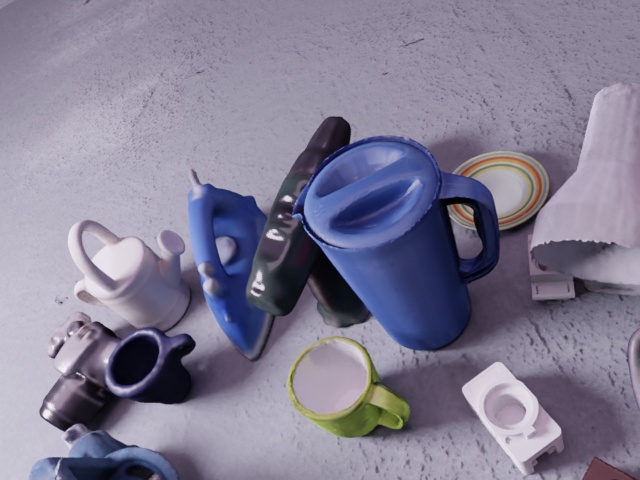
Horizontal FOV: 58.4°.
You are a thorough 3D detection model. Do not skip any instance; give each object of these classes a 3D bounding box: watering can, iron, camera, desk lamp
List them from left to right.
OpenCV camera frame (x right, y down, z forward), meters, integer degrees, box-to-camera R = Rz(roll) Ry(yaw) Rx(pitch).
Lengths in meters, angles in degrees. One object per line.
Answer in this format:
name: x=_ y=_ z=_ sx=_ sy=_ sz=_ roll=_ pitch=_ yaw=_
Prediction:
camera: x=-0.328 y=0.180 z=0.780 sx=0.142 sy=0.101 sz=0.137 roll=18 pitch=65 yaw=36
watering can: x=-0.266 y=0.040 z=0.793 sx=0.173 sy=0.195 sz=0.100 roll=-38 pitch=48 yaw=-4
iron: x=-0.133 y=0.023 z=0.774 sx=0.118 sy=0.142 sz=0.258 roll=-24 pitch=48 yaw=9
desk lamp: x=0.285 y=-0.028 z=0.554 sx=0.117 sy=0.214 sz=0.203 roll=7 pitch=59 yaw=31

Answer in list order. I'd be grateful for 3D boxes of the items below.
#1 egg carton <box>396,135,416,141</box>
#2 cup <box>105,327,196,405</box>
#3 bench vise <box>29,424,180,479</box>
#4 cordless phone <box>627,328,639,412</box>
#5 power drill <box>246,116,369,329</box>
egg carton: x=0.099 y=-0.074 z=0.780 sx=0.107 sy=0.070 sz=0.150 roll=-21 pitch=49 yaw=11
cup: x=-0.196 y=0.164 z=0.730 sx=0.117 sy=0.095 sz=0.091 roll=-28 pitch=48 yaw=5
bench vise: x=-0.234 y=0.262 z=0.590 sx=0.206 sy=0.220 sz=0.121 roll=8 pitch=60 yaw=31
cordless phone: x=0.332 y=0.086 z=0.463 sx=0.147 sy=0.186 sz=0.094 roll=-14 pitch=51 yaw=17
power drill: x=0.006 y=0.002 z=0.674 sx=0.075 sy=0.209 sz=0.230 roll=11 pitch=61 yaw=33
